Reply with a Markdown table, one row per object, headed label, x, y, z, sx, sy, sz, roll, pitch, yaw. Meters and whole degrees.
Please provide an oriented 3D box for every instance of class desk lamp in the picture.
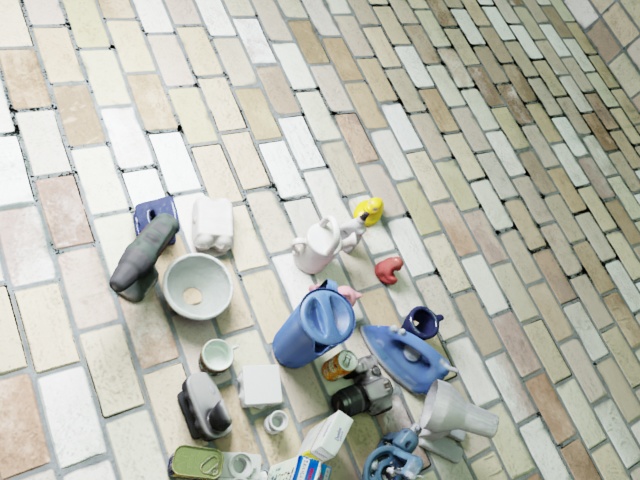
| label | x | y | z | sx | sy | sz | roll | pitch | yaw |
| --- | --- | --- | --- | --- | --- | --- | --- | --- | --- |
| desk lamp | 0.316 | 0.438 | 1.385 | 0.203 | 0.213 | 0.118 | 28 | 55 | -9 |

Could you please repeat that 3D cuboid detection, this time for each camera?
| label | x | y | z | sx | sy | sz | roll | pitch | yaw |
| --- | --- | --- | --- | --- | --- | --- | --- | --- | --- |
| camera | 0.097 | 0.364 | 1.391 | 0.137 | 0.100 | 0.143 | -13 | 70 | -30 |

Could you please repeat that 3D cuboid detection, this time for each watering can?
| label | x | y | z | sx | sy | sz | roll | pitch | yaw |
| --- | --- | --- | --- | --- | --- | --- | --- | --- | --- |
| watering can | 0.013 | 0.003 | 1.490 | 0.173 | 0.193 | 0.101 | -23 | 75 | -33 |

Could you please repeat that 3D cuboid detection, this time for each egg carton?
| label | x | y | z | sx | sy | sz | roll | pitch | yaw |
| --- | --- | --- | --- | --- | --- | --- | --- | --- | --- |
| egg carton | -0.272 | -0.041 | 1.456 | 0.107 | 0.069 | 0.150 | 4 | 62 | -23 |

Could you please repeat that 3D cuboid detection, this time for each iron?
| label | x | y | z | sx | sy | sz | roll | pitch | yaw |
| --- | --- | --- | --- | --- | --- | --- | --- | --- | --- |
| iron | 0.229 | 0.285 | 1.471 | 0.258 | 0.141 | 0.119 | 39 | 54 | -2 |

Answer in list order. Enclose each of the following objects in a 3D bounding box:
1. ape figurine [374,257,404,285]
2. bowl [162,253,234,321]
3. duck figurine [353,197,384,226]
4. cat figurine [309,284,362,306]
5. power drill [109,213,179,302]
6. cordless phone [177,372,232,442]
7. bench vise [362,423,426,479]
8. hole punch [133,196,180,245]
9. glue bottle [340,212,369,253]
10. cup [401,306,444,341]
| label | x | y | z | sx | sy | sz | roll | pitch | yaw |
| --- | --- | --- | --- | --- | --- | --- | --- | --- | --- |
| ape figurine | 0.201 | 0.077 | 1.601 | 0.076 | 0.092 | 0.078 | 27 | 55 | -9 |
| bowl | -0.293 | 0.120 | 1.355 | 0.168 | 0.074 | 0.167 | 11 | 59 | -20 |
| duck figurine | 0.155 | -0.095 | 1.676 | 0.105 | 0.086 | 0.077 | -32 | 80 | -35 |
| cat figurine | 0.038 | 0.145 | 1.471 | 0.128 | 0.117 | 0.067 | 25 | 56 | -11 |
| power drill | -0.394 | 0.055 | 1.261 | 0.076 | 0.208 | 0.230 | 30 | 55 | -7 |
| cordless phone | -0.226 | 0.339 | 1.200 | 0.094 | 0.184 | 0.147 | -21 | 74 | -32 |
| bench vise | 0.173 | 0.488 | 1.286 | 0.121 | 0.219 | 0.207 | 29 | 55 | -8 |
| hole punch | -0.396 | -0.043 | 1.385 | 0.101 | 0.091 | 0.108 | -6 | 67 | -28 |
| glue bottle | 0.092 | -0.030 | 1.558 | 0.078 | 0.173 | 0.037 | 43 | 54 | 2 |
| cup | 0.270 | 0.232 | 1.548 | 0.118 | 0.094 | 0.091 | -12 | 69 | -30 |
